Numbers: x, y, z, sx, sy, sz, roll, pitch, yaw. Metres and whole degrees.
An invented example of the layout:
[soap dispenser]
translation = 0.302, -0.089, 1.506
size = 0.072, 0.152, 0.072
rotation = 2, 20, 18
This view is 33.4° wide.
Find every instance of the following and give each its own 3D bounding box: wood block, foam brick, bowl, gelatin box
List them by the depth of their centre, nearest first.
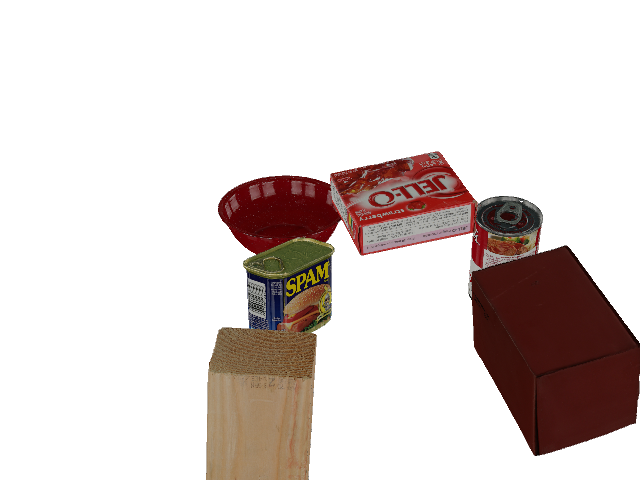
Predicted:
[foam brick]
translation = 0.108, 0.049, 0.496
size = 0.051, 0.053, 0.078
rotation = -14, 39, -7
[gelatin box]
translation = 0.059, -0.028, 0.769
size = 0.089, 0.030, 0.073
rotation = -12, 36, -10
[wood block]
translation = -0.054, 0.191, 0.959
size = 0.090, 0.206, 0.091
rotation = 4, 21, 1
[bowl]
translation = -0.047, -0.021, 1.337
size = 0.162, 0.055, 0.162
rotation = -1, 31, 0

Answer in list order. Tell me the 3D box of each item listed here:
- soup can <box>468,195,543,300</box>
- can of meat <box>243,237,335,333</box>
[soup can]
translation = 0.187, 0.015, 1.086
size = 0.068, 0.102, 0.068
rotation = -1, 36, 0
[can of meat]
translation = -0.031, 0.054, 1.112
size = 0.058, 0.084, 0.101
rotation = 17, 27, 36
